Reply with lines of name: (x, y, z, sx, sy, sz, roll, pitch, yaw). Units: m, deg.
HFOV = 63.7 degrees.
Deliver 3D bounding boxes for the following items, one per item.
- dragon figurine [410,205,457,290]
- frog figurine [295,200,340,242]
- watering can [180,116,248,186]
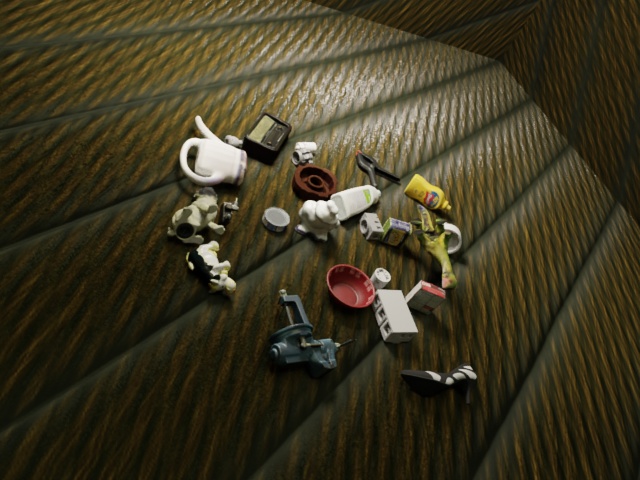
dragon figurine: (0.405, 0.041, 1.785, 0.122, 0.239, 0.417, -16, 20, 11)
frog figurine: (0.005, -0.085, 1.691, 0.138, 0.156, 0.125, 36, 39, 9)
watering can: (-0.352, -0.297, 1.747, 0.224, 0.102, 0.356, 15, 43, -17)
